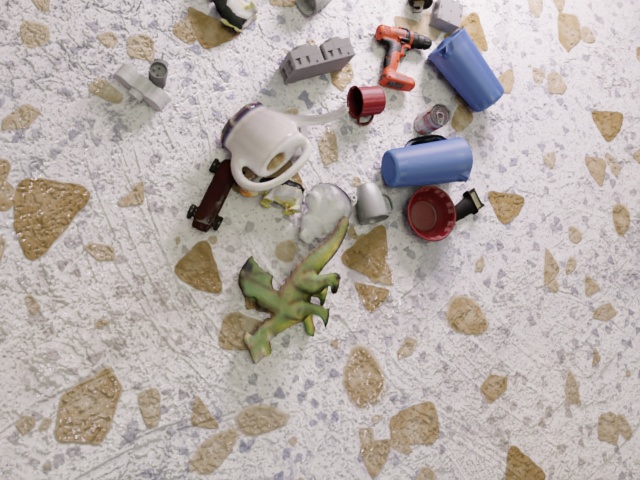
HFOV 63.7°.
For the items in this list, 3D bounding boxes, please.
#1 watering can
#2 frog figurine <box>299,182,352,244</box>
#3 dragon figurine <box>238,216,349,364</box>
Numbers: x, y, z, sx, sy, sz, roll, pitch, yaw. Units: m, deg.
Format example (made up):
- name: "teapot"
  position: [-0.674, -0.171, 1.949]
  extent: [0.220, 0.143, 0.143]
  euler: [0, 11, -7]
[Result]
- name: "watering can"
  position: [-0.105, -0.273, 1.317]
  extent: [0.226, 0.102, 0.352]
  euler: [39, 71, 14]
- name: "frog figurine"
  position: [0.004, -0.068, 1.355]
  extent: [0.162, 0.122, 0.135]
  euler: [-47, 119, -30]
- name: "dragon figurine"
  position: [-0.085, 0.111, 1.300]
  extent: [0.242, 0.121, 0.413]
  euler: [16, 82, -8]
